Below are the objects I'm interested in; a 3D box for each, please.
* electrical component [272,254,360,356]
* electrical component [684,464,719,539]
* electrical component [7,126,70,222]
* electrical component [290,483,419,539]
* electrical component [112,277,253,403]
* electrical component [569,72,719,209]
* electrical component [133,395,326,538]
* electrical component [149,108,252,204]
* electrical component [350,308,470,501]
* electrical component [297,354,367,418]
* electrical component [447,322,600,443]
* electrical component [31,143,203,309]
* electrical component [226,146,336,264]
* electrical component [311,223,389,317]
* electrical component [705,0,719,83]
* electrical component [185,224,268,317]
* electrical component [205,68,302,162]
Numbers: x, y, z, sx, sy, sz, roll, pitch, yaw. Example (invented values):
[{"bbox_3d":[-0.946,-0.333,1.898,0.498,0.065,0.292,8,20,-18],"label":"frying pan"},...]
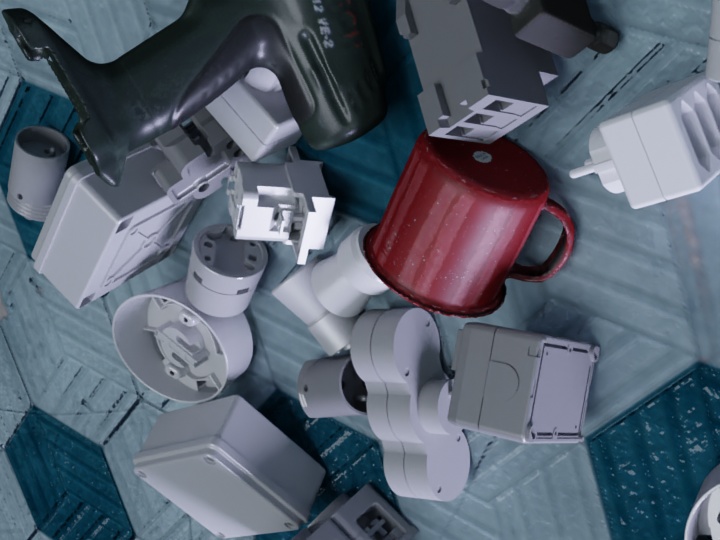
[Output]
[{"bbox_3d":[-0.026,0.027,0.756,0.065,0.044,0.044,52,133,-1],"label":"electrical component"},{"bbox_3d":[0.236,0.153,0.612,0.099,0.064,0.099,6,102,31],"label":"electrical component"},{"bbox_3d":[-0.270,-0.075,0.895,0.043,0.043,0.081,38,130,17],"label":"electrical component"},{"bbox_3d":[-0.038,0.232,0.793,0.062,0.150,0.089,44,132,12],"label":"electrical component"},{"bbox_3d":[-0.136,0.055,0.840,0.099,0.064,0.099,18,122,31],"label":"electrical component"},{"bbox_3d":[0.145,-0.062,0.557,0.077,0.066,0.047,-17,101,42],"label":"electrical component"},{"bbox_3d":[-0.103,0.157,0.846,0.109,0.056,0.108,-19,126,42],"label":"electrical component"},{"bbox_3d":[-0.114,-0.091,0.747,0.057,0.078,0.058,53,173,20],"label":"electrical component"},{"bbox_3d":[0.048,0.091,0.721,0.074,0.052,0.138,-3,110,39],"label":"electrical component"},{"bbox_3d":[-0.018,0.084,0.773,0.081,0.043,0.043,-15,102,56],"label":"electrical component"},{"bbox_3d":[0.099,0.068,0.646,0.061,0.096,0.061,9,88,35],"label":"electrical component"},{"bbox_3d":[-0.174,-0.040,0.793,0.056,0.109,0.108,45,132,8],"label":"electrical component"},{"bbox_3d":[-0.055,-0.045,0.717,0.081,0.064,0.042,-110,27,-50],"label":"electrical component"},{"bbox_3d":[0.000,0.000,0.718,0.045,0.045,0.055,53,133,4],"label":"electrical component"},{"bbox_3d":[0.191,-0.115,0.503,0.055,0.055,0.047,9,114,35],"label":"electrical component"},{"bbox_3d":[-0.100,0.002,0.793,0.055,0.055,0.047,39,134,17],"label":"electrical component"},{"bbox_3d":[-0.065,-0.130,0.703,0.083,0.047,0.075,49,132,8],"label":"electrical component"}]
